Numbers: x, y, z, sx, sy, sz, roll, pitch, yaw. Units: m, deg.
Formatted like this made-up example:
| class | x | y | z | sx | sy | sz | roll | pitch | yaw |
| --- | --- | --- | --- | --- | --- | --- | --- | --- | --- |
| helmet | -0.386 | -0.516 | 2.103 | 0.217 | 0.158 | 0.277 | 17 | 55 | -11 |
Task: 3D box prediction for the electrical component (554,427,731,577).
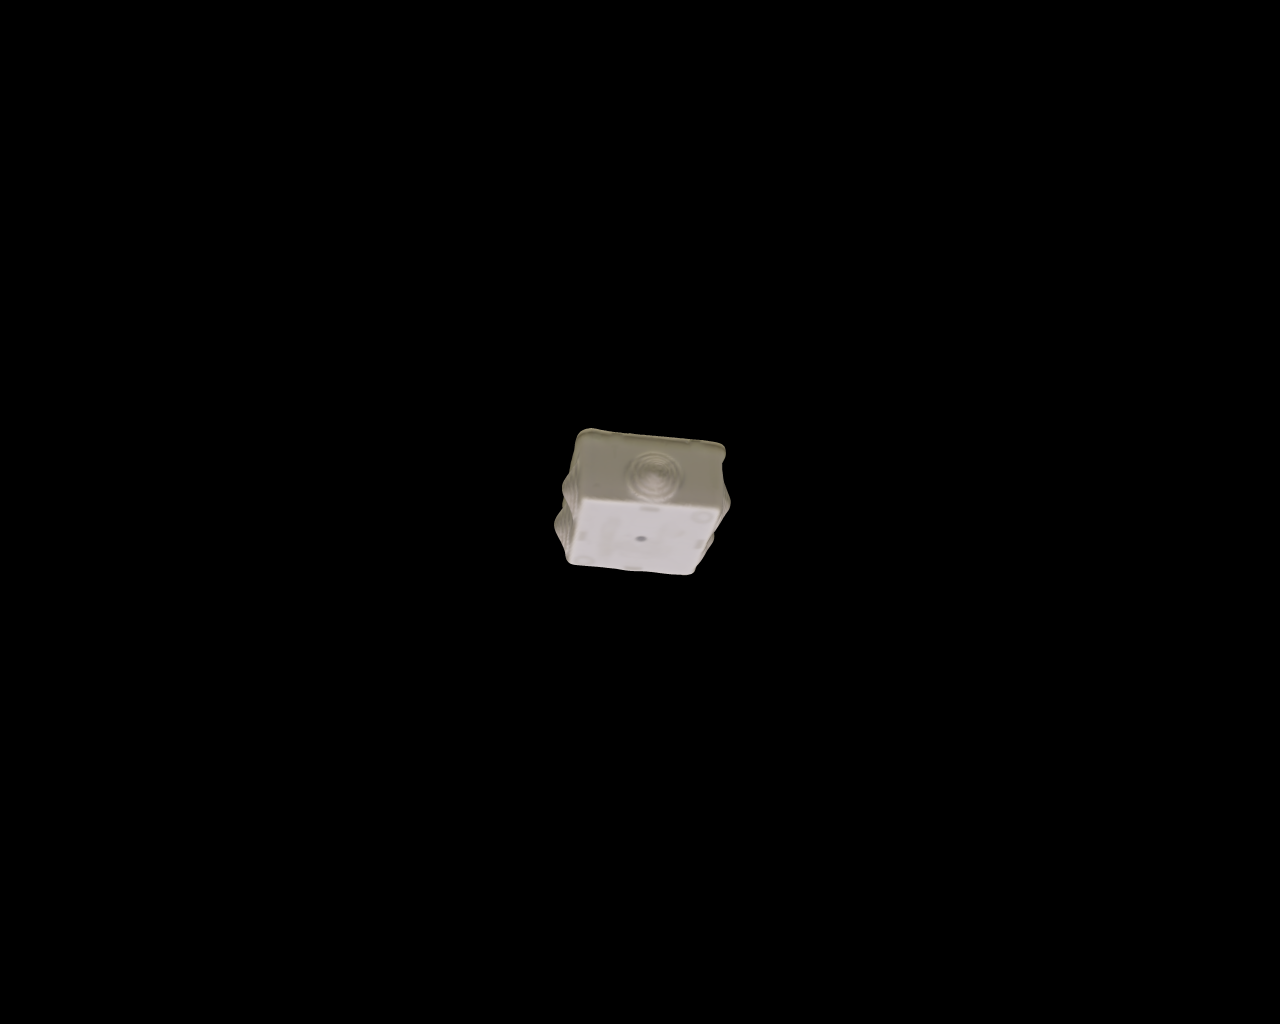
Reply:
| class | x | y | z | sx | sy | sz | roll | pitch | yaw |
| --- | --- | --- | --- | --- | --- | --- | --- | --- | --- |
| electrical component | 0.001 | -0.003 | 0.650 | 0.100 | 0.048 | 0.099 | 6 | -32 | -9 |
